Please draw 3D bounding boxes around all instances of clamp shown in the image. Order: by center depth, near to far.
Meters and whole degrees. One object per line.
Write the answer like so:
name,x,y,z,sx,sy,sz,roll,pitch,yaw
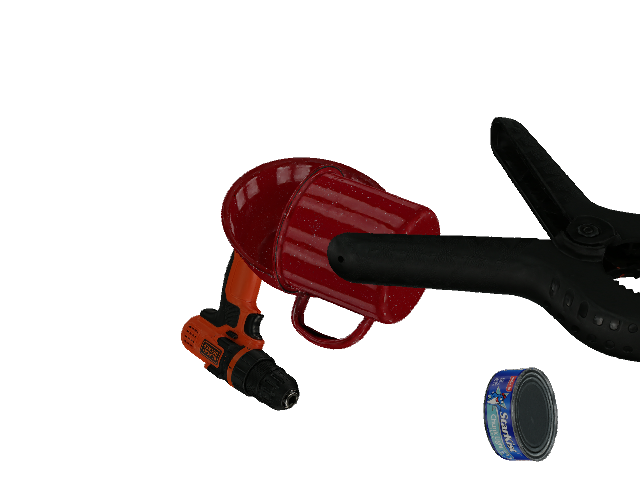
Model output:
clamp,0.119,0.012,0.526,0.164,0.036,0.210,-31,47,-32

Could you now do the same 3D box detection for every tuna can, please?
tuna can,0.186,0.162,0.992,0.034,0.086,0.085,-9,-5,38

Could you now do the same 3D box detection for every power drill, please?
power drill,-0.068,0.074,1.176,0.185,0.188,0.057,28,11,40

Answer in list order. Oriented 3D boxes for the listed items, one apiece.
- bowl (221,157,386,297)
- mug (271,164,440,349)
bowl,-0.010,-0.002,0.957,0.162,0.162,0.055,0,-44,-10
mug,0.022,0.016,0.707,0.082,0.117,0.093,21,-7,26
